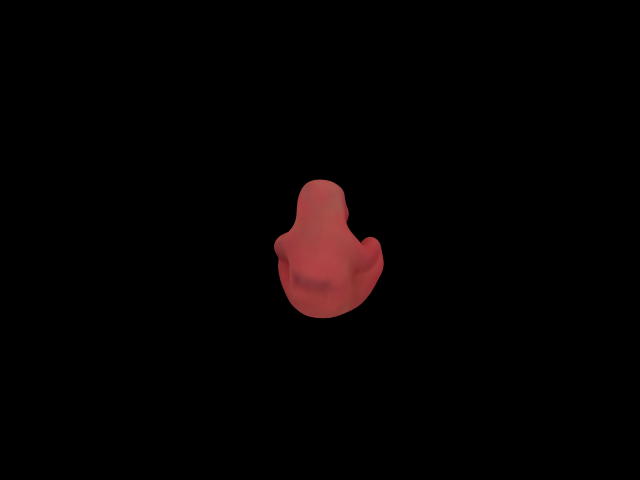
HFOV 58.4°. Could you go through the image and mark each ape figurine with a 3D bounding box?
[{"bbox_3d":[0.004,0.001,0.400,0.077,0.092,0.076,11,29,21],"label":"ape figurine"}]
